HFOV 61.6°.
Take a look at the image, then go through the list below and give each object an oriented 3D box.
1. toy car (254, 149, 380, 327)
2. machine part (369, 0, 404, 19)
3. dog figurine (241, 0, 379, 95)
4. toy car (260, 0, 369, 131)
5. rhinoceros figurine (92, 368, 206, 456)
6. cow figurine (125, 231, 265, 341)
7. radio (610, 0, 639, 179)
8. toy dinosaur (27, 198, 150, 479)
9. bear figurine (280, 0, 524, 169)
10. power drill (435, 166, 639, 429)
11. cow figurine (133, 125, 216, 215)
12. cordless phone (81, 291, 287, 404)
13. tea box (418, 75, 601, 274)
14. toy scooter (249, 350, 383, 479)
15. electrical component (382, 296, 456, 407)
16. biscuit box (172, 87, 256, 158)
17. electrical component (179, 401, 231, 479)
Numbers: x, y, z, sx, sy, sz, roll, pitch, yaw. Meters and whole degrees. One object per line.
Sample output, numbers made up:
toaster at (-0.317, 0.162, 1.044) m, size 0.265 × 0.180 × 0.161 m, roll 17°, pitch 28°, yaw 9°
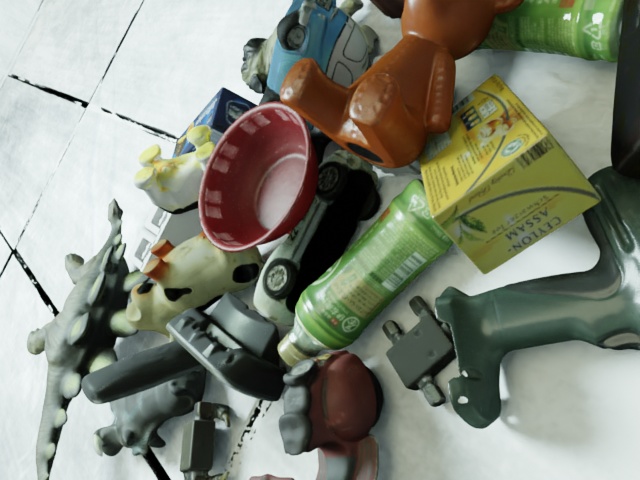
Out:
toy car at (-0.001, -0.002, 0.581) m, size 0.056 × 0.073 × 0.201 m, roll 26°, pitch 89°, yaw 47°
machine part at (0.133, -0.342, 0.638) m, size 0.179 × 0.056 × 0.179 m, roll -21°, pitch 55°, yaw 35°
dog figurine at (-0.029, -0.235, 0.713) m, size 0.190 × 0.121 × 0.172 m, roll -41°, pitch 34°, yaw 35°
toy car at (0.001, -0.186, 0.577) m, size 0.161 × 0.103 × 0.109 m, roll 115°, pitch 173°, yaw -50°
rhinoceros figurine at (-0.216, 0.212, 0.684) m, size 0.190 × 0.073 × 0.112 m, roll -35°, pitch 57°, yaw 24°
cow figurine at (-0.160, 0.057, 0.678) m, size 0.195 × 0.127 × 0.085 m, roll -27°, pitch 28°, yaw 11°
radio at (0.279, -0.149, 0.355) m, size 0.131 × 0.073 × 0.229 m, roll 11°, pitch 76°, yaw 9°
toy dinosaur at (-0.348, 0.139, 0.790) m, size 0.199 × 0.105 × 0.471 m, roll -24°, pitch 53°, yaw 43°
bear figurine at (0.078, -0.164, 0.456) m, size 0.120 × 0.131 × 0.195 m, roll 30°, pitch 91°, yaw 38°
power drill at (0.189, 0.069, 0.367) m, size 0.207 × 0.086 × 0.232 m, roll -30°, pitch 50°, yaw 34°
cow figurine at (-0.130, -0.086, 0.654) m, size 0.167 × 0.098 × 0.068 m, roll -20°, pitch 47°, yaw 6°
cordless phone at (-0.142, 0.136, 0.564) m, size 0.147 × 0.184 × 0.088 m, roll 25°, pitch 124°, yaw 47°
tea box at (0.139, -0.061, 0.436) m, size 0.098 × 0.068 × 0.170 m, roll -38°, pitch 21°, yaw 25°
toy scooter at (-0.004, 0.176, 0.453) m, size 0.075 × 0.135 × 0.184 m, roll -21°, pitch 56°, yaw 37°
electrical component at (0.094, 0.099, 0.481) m, size 0.063 × 0.021 × 0.094 m, roll -45°, pitch 45°, yaw 16°
biscuit box at (-0.154, -0.139, 0.759) m, size 0.203 × 0.059 × 0.063 m, roll -21°, pitch 53°, yaw 56°
electrical component at (-0.129, 0.237, 0.608) m, size 0.078 × 0.045 × 0.102 m, roll 126°, pitch 148°, yaw -51°
